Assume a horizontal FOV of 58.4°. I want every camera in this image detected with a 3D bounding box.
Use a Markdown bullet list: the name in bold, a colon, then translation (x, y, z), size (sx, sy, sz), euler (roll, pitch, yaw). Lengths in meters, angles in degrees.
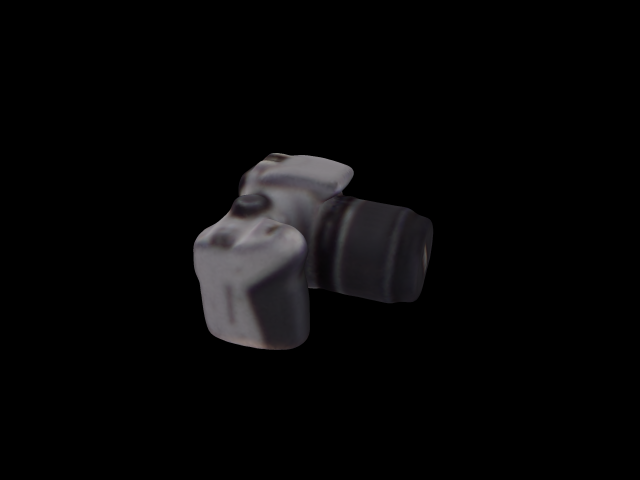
- **camera**: translation (0.004, 0.001, 0.400), size (0.136, 0.101, 0.143), euler (11, 32, 18)
